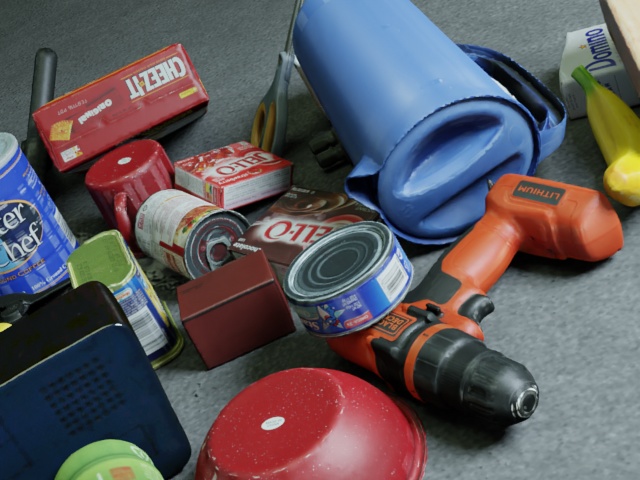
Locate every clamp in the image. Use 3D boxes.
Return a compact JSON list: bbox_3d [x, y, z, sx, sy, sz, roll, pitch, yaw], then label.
[{"bbox_3d":[-0.316,-0.106,1.194,0.036,0.165,0.210,5,36,-14],"label":"clamp"},{"bbox_3d":[-0.262,0.078,0.947,0.172,0.039,0.120,-21,24,17],"label":"clamp"}]

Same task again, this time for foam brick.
[{"bbox_3d":[-0.065,0.053,0.825,0.078,0.051,0.053,-24,30,2],"label":"foam brick"}]

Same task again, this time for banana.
[{"bbox_3d":[0.219,-0.065,0.782,0.037,0.069,0.197,-53,14,26],"label":"banana"}]

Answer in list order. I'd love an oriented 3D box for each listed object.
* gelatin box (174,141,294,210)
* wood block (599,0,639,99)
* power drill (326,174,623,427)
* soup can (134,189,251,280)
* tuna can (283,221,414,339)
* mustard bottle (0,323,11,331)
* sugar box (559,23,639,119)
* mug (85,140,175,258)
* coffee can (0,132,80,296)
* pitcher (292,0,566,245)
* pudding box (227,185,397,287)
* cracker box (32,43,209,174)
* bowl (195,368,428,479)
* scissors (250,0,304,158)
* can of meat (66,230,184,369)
[{"bbox_3d":[-0.080,-0.061,0.994,0.089,0.030,0.073,-22,35,-37],"label":"gelatin box"},{"bbox_3d":[0.272,-0.141,0.784,0.090,0.090,0.206,-21,45,15],"label":"wood block"},{"bbox_3d":[0.115,0.035,0.711,0.187,0.057,0.185,-39,32,-22],"label":"power drill"},{"bbox_3d":[-0.111,-0.003,0.931,0.068,0.068,0.102,-38,32,-21],"label":"soup can"},{"bbox_3d":[0.018,0.026,0.723,0.086,0.033,0.086,-24,28,13],"label":"tuna can"},{"bbox_3d":[-0.307,0.127,0.838,0.192,0.096,0.058,-14,34,15],"label":"mustard bottle"},{"bbox_3d":[0.294,-0.159,0.896,0.176,0.048,0.093,-9,35,24],"label":"sugar box"},{"bbox_3d":[-0.173,-0.036,1.013,0.093,0.081,0.117,-16,31,15],"label":"mug"},{"bbox_3d":[-0.303,-0.017,1.022,0.103,0.140,0.103,-19,31,11],"label":"coffee can"},{"bbox_3d":[0.074,-0.120,0.865,0.145,0.149,0.243,-49,41,19],"label":"pitcher"},{"bbox_3d":[-0.006,0.001,0.874,0.114,0.039,0.090,10,45,45],"label":"pudding box"},{"bbox_3d":[-0.204,-0.135,1.130,0.164,0.072,0.214,-27,5,-4],"label":"cracker box"},{"bbox_3d":[-0.018,0.131,0.665,0.162,0.055,0.162,-19,31,12],"label":"bowl"},{"bbox_3d":[-0.041,-0.166,1.060,0.016,0.202,0.096,9,-2,-20],"label":"scissors"},{"bbox_3d":[-0.161,0.050,0.868,0.057,0.084,0.102,-30,30,-7],"label":"can of meat"}]
